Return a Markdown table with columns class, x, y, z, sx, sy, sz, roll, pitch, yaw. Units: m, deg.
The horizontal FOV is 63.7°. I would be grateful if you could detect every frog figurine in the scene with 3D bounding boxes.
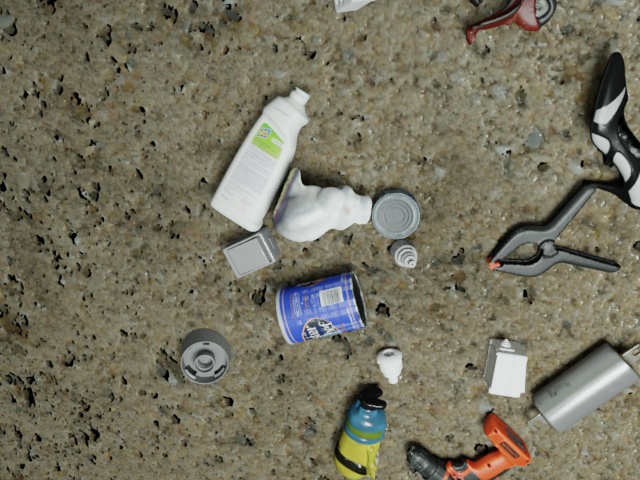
| class | x | y | z | sx | sy | sz | roll | pitch | yaw |
| --- | --- | --- | --- | --- | --- | --- | --- | --- | --- |
| frog figurine | 0.003 | -0.044 | 0.879 | 0.159 | 0.126 | 0.134 | 23 | 139 | -8 |
